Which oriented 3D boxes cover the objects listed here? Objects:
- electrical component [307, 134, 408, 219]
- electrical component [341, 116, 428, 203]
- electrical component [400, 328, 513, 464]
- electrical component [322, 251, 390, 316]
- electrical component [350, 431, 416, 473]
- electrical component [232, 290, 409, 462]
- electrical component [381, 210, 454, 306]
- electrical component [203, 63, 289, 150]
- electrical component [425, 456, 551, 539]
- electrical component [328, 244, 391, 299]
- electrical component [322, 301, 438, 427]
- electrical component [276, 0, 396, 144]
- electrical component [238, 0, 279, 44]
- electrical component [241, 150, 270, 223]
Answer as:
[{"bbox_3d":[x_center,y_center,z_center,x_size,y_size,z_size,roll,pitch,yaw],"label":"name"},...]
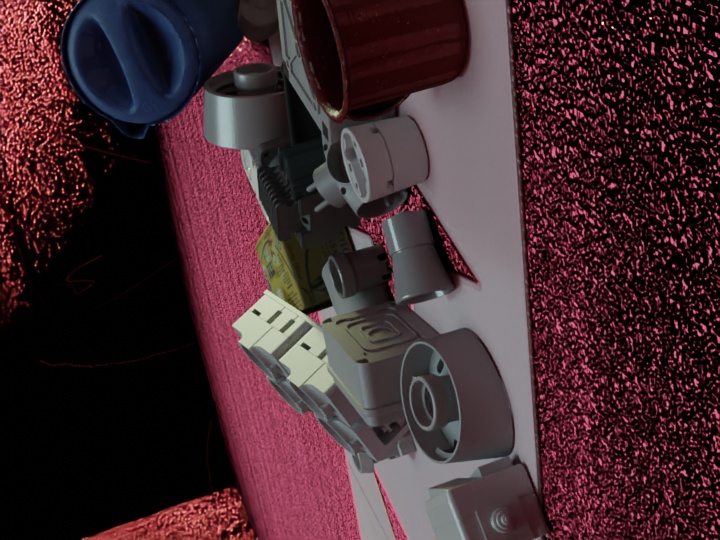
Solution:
[{"bbox_3d":[-0.010,-0.075,0.842,0.044,0.079,0.077,8,-126,-55],"label":"electrical component"},{"bbox_3d":[0.018,-0.081,0.771,0.055,0.047,0.055,163,90,-76],"label":"electrical component"},{"bbox_3d":[0.073,0.093,0.787,0.099,0.064,0.099,172,90,-66],"label":"electrical component"},{"bbox_3d":[-0.001,0.036,0.995,0.079,0.044,0.077,88,159,-48],"label":"electrical component"},{"bbox_3d":[0.019,0.172,1.062,0.066,0.055,0.048,127,124,-74],"label":"electrical component"},{"bbox_3d":[-0.042,0.103,1.046,0.186,0.060,0.105,28,157,52],"label":"electrical component"},{"bbox_3d":[0.040,-0.011,0.789,0.044,0.044,0.065,127,129,-74],"label":"electrical component"},{"bbox_3d":[-0.096,-0.160,1.007,0.108,0.108,0.060,-130,32,-58],"label":"electrical component"},{"bbox_3d":[0.090,0.173,0.772,0.096,0.062,0.061,115,136,-70],"label":"electrical component"},{"bbox_3d":[0.000,0.000,0.945,0.040,0.046,0.040,163,90,-77],"label":"electrical component"},{"bbox_3d":[0.021,0.076,0.891,0.113,0.078,0.057,-138,37,-65],"label":"electrical component"},{"bbox_3d":[-0.019,-0.168,0.791,0.108,0.056,0.108,87,161,-44],"label":"electrical component"},{"bbox_3d":[-0.099,-0.243,1.049,0.078,0.040,0.040,125,126,-74],"label":"electrical component"},{"bbox_3d":[-0.081,-0.102,1.113,0.053,0.059,0.095,93,156,-55],"label":"electrical component"}]
